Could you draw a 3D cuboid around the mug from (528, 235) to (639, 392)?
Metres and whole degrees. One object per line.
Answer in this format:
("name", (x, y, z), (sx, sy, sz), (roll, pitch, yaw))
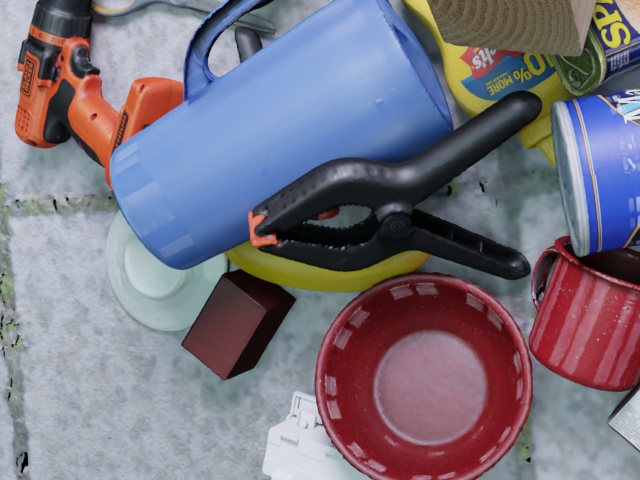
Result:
("mug", (0.189, 0.047, 0.749), (0.117, 0.093, 0.081), (39, 119, 50))

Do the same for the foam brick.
("foam brick", (-0.068, 0.068, 0.889), (0.051, 0.052, 0.078), (38, 110, 17))

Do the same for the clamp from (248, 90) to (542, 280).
("clamp", (0.055, -0.029, 0.738), (0.210, 0.036, 0.165), (-3, 132, -6))

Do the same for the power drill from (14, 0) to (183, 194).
("power drill", (-0.185, -0.135, 0.895), (0.188, 0.057, 0.185), (38, 122, 36))

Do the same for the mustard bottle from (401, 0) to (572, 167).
("mustard bottle", (0.130, -0.140, 0.765), (0.096, 0.058, 0.191), (-28, 84, 7))

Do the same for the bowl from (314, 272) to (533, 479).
("bowl", (0.080, 0.108, 0.803), (0.162, 0.055, 0.162), (-3, 75, 13))

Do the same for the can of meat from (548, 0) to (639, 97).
("can of meat", (0.193, -0.159, 0.715), (0.083, 0.057, 0.102), (-23, 84, -14))

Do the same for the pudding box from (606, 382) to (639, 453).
("pudding box", (0.269, 0.115, 0.738), (0.090, 0.039, 0.114), (42, 113, 15))

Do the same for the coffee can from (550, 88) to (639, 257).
("coffee can", (0.227, -0.051, 0.684), (0.140, 0.102, 0.103), (-9, 92, 9))

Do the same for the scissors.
("scissors", (-0.123, -0.227, 0.903), (0.202, 0.016, 0.096), (7, 99, 25))

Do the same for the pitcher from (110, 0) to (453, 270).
("pitcher", (-0.035, -0.086, 0.783), (0.243, 0.144, 0.149), (-28, 60, 13))

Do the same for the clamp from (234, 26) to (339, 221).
("clamp", (-0.056, -0.075, 0.875), (0.120, 0.039, 0.171), (-39, 79, 26))

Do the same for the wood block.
("wood block", (0.136, -0.226, 0.653), (0.091, 0.090, 0.206), (10, 69, 25))

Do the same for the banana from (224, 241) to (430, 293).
("banana", (-0.006, 0.012, 0.851), (0.198, 0.037, 0.069), (11, 142, 20))
